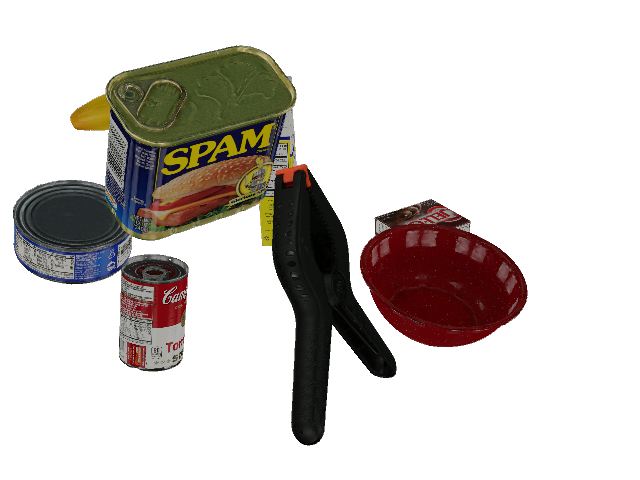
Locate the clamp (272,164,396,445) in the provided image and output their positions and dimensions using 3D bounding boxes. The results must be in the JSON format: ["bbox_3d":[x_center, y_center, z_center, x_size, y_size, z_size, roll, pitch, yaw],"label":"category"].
[{"bbox_3d":[0.006,0.043,0.862,0.036,0.210,0.164,-11,1,27],"label":"clamp"}]

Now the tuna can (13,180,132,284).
[{"bbox_3d":[-0.179,-0.006,0.776,0.086,0.034,0.086,8,36,-6],"label":"tuna can"}]

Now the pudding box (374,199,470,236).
[{"bbox_3d":[0.150,-0.017,1.567,0.113,0.039,0.090,-20,33,-29],"label":"pudding box"}]

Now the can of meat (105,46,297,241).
[{"bbox_3d":[-0.071,-0.054,0.605,0.101,0.057,0.084,-19,-32,-28],"label":"can of meat"}]

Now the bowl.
[{"bbox_3d":[0.113,0.052,1.025,0.162,0.055,0.162,7,36,-5],"label":"bowl"}]

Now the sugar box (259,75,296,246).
[{"bbox_3d":[-0.051,-0.091,1.226,0.048,0.176,0.093,-4,26,1],"label":"sugar box"}]

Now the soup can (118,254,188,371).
[{"bbox_3d":[-0.171,0.074,1.088,0.068,0.102,0.068,5,21,-2],"label":"soup can"}]

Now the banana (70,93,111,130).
[{"bbox_3d":[-0.131,-0.115,0.969,0.198,0.037,0.069,12,48,21],"label":"banana"}]
